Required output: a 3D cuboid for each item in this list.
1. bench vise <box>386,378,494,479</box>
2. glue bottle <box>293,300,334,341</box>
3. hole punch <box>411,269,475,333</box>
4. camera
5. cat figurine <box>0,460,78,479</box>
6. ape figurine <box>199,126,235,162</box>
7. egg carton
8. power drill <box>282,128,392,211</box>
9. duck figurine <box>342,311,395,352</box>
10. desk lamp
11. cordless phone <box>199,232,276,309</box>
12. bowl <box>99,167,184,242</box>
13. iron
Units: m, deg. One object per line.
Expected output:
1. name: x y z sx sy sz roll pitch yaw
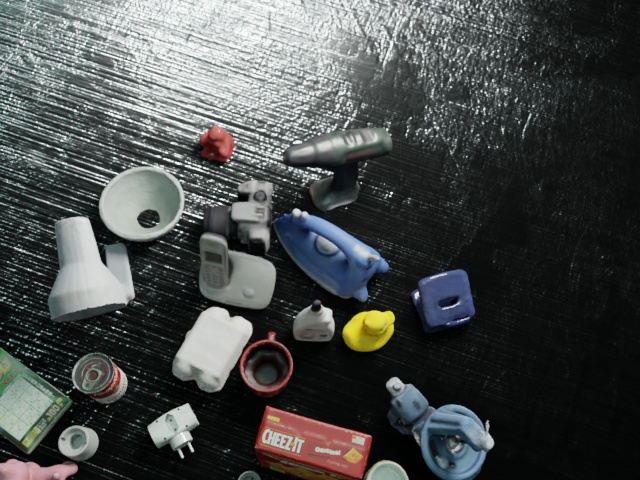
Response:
1. bench vise: 0.192 0.315 0.944 0.207 0.220 0.121 26 65 8
2. glue bottle: -0.009 0.143 1.038 0.078 0.173 0.037 3 64 -2
3. hole punch: 0.245 0.120 1.115 0.109 0.091 0.101 -14 66 -11
4. camera: -0.165 -0.053 1.162 0.137 0.101 0.143 2 64 -3
5. cat figurine: -0.471 0.385 0.914 0.128 0.118 0.067 -2 64 -5
6. ape figurine: -0.222 -0.214 1.241 0.076 0.092 0.077 -28 69 -16
7. egg carton: -0.198 0.199 1.053 0.107 0.069 0.150 24 65 7
8. power drill: 0.031 -0.146 1.163 0.230 0.208 0.075 -21 67 -14
9. duck figurine: 0.095 0.165 1.084 0.105 0.086 0.077 -18 66 -13
10. desk lamp: -0.410 0.064 1.022 0.118 0.213 0.203 -14 66 -11
11. cordless phone: -0.156 0.052 1.064 0.147 0.185 0.094 10 64 1
12. bowl: -0.355 -0.061 1.166 0.167 0.075 0.167 2 64 -4
13. iron: 0.010 0.004 1.125 0.258 0.141 0.119 33 66 11
